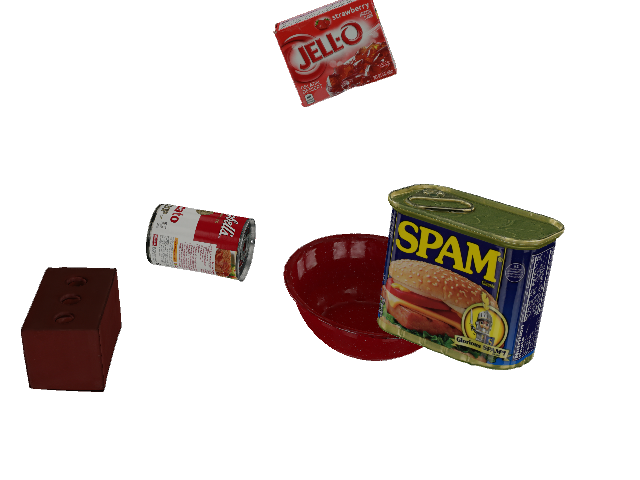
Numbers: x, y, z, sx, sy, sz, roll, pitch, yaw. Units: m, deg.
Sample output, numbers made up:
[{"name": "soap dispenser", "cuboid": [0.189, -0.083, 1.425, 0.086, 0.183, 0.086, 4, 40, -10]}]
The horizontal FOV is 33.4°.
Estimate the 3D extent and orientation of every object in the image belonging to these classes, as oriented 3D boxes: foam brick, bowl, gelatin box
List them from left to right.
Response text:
[{"name": "foam brick", "cuboid": [-0.171, 0.061, 0.740, 0.053, 0.051, 0.078, 1, 31, -1]}, {"name": "gelatin box", "cuboid": [0.013, -0.166, 0.925, 0.089, 0.073, 0.030, -18, 24, 9]}, {"name": "bowl", "cuboid": [0.045, 0.058, 0.951, 0.162, 0.055, 0.162, 6, 31, -4]}]

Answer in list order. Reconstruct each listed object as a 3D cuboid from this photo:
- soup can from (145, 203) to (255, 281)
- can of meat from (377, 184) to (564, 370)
[{"name": "soup can", "cuboid": [-0.126, 0.002, 1.134, 0.102, 0.068, 0.068, 10, 1, 8]}, {"name": "can of meat", "cuboid": [0.085, 0.021, 0.634, 0.102, 0.084, 0.057, 20, 24, 33]}]
